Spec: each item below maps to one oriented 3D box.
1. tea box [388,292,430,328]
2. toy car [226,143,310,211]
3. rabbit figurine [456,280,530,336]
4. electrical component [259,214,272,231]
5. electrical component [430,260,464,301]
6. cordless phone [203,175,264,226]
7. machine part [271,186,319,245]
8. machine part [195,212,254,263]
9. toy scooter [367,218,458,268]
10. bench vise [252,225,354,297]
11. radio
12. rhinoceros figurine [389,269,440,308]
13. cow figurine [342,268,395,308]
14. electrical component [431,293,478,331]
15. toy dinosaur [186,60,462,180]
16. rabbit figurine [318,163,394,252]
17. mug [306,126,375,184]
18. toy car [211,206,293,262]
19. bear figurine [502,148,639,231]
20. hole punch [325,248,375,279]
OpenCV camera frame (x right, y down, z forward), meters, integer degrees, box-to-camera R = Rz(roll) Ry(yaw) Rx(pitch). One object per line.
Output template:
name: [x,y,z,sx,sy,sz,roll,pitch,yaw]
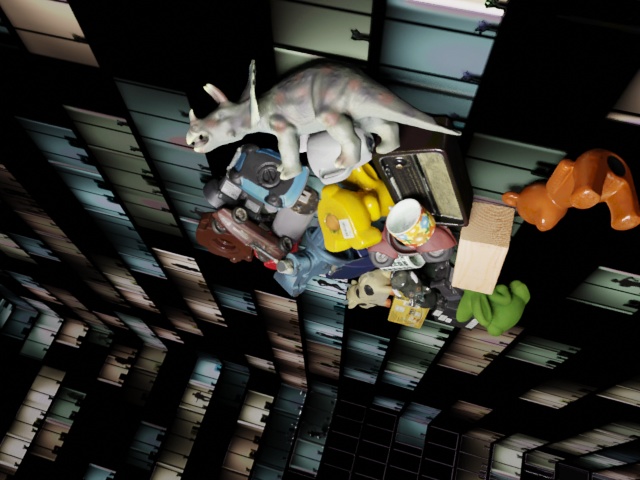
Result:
tea box: [0.244,0.173,1.454,0.098,0.068,0.169,15,154,6]
toy car: [-0.101,-0.121,1.079,0.162,0.109,0.103,22,172,10]
rabbit figurine: [0.372,0.128,1.230,0.170,0.159,0.121,49,152,-22]
electrical component: [-0.148,-0.043,1.337,0.094,0.021,0.063,-5,146,36]
electrical component: [0.319,0.105,1.274,0.119,0.075,0.048,36,149,-24]
cordless phone: [-0.228,-0.075,1.264,0.146,0.089,0.184,33,154,-28]
machine part: [-0.058,-0.052,1.204,0.079,0.079,0.243,22,152,-7]
machine part: [-0.249,-0.005,1.436,0.179,0.056,0.179,15,152,8]
toy scooter: [0.185,-0.018,1.103,0.184,0.135,0.075,-7,-173,12]
bench vise: [0.004,0.003,1.141,0.223,0.240,0.129,7,-146,-50]
radio: [0.184,-0.112,0.945,0.131,0.073,0.229,3,149,28]
rhinoceros figurine: [0.221,0.115,1.287,0.073,0.112,0.190,-39,141,13]
cow figurine: [0.130,0.136,1.439,0.127,0.085,0.194,10,155,2]
electrical component: [0.358,0.181,1.413,0.134,0.058,0.114,18,152,1]
toy dinosaur: [-0.003,-0.205,0.831,0.405,0.131,0.192,-10,109,19]
rabbit figurine: [0.079,-0.070,1.026,0.122,0.173,0.162,-24,89,58]
mug: [0.039,-0.150,0.937,0.107,0.109,0.080,-14,136,27]
toy car: [-0.150,-0.007,1.186,0.089,0.053,0.202,-18,140,40]
bear figurine: [0.392,-0.059,0.863,0.120,0.132,0.196,27,146,-16]
hole punch: [0.081,0.054,1.312,0.116,0.092,0.142,21,150,-15]
